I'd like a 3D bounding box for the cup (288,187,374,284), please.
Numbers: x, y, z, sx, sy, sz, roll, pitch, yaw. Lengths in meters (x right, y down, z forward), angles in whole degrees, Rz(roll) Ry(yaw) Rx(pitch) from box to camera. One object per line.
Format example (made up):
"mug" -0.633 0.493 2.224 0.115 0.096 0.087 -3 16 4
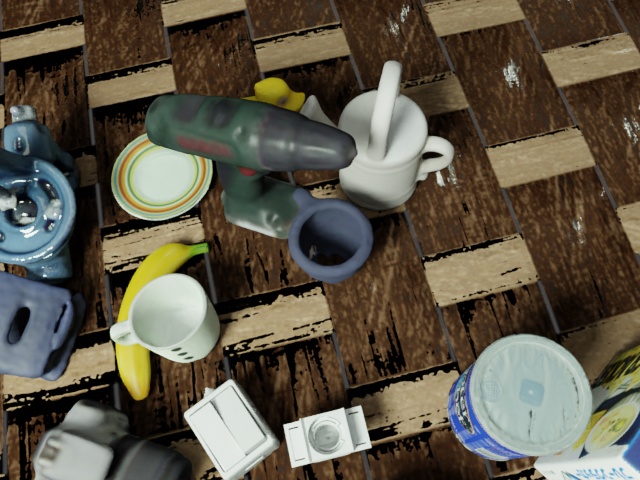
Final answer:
"cup" 0.006 0.002 0.651 0.092 0.095 0.117 -31 69 -10

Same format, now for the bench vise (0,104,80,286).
"bench vise" -0.350 -0.069 0.630 0.121 0.220 0.207 -28 69 -9

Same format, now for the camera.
"camera" -0.207 0.241 0.558 0.136 0.101 0.143 15 69 9

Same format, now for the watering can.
"watering can" 0.062 -0.118 0.645 0.173 0.194 0.101 -7 67 0

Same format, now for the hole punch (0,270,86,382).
"hole punch" -0.328 0.094 0.631 0.101 0.091 0.109 9 68 6

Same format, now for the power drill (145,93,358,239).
"power drill" -0.067 -0.081 0.628 0.229 0.208 0.076 17 69 10

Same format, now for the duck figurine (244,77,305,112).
"duck figurine" -0.062 -0.173 0.732 0.104 0.086 0.077 8 68 6
